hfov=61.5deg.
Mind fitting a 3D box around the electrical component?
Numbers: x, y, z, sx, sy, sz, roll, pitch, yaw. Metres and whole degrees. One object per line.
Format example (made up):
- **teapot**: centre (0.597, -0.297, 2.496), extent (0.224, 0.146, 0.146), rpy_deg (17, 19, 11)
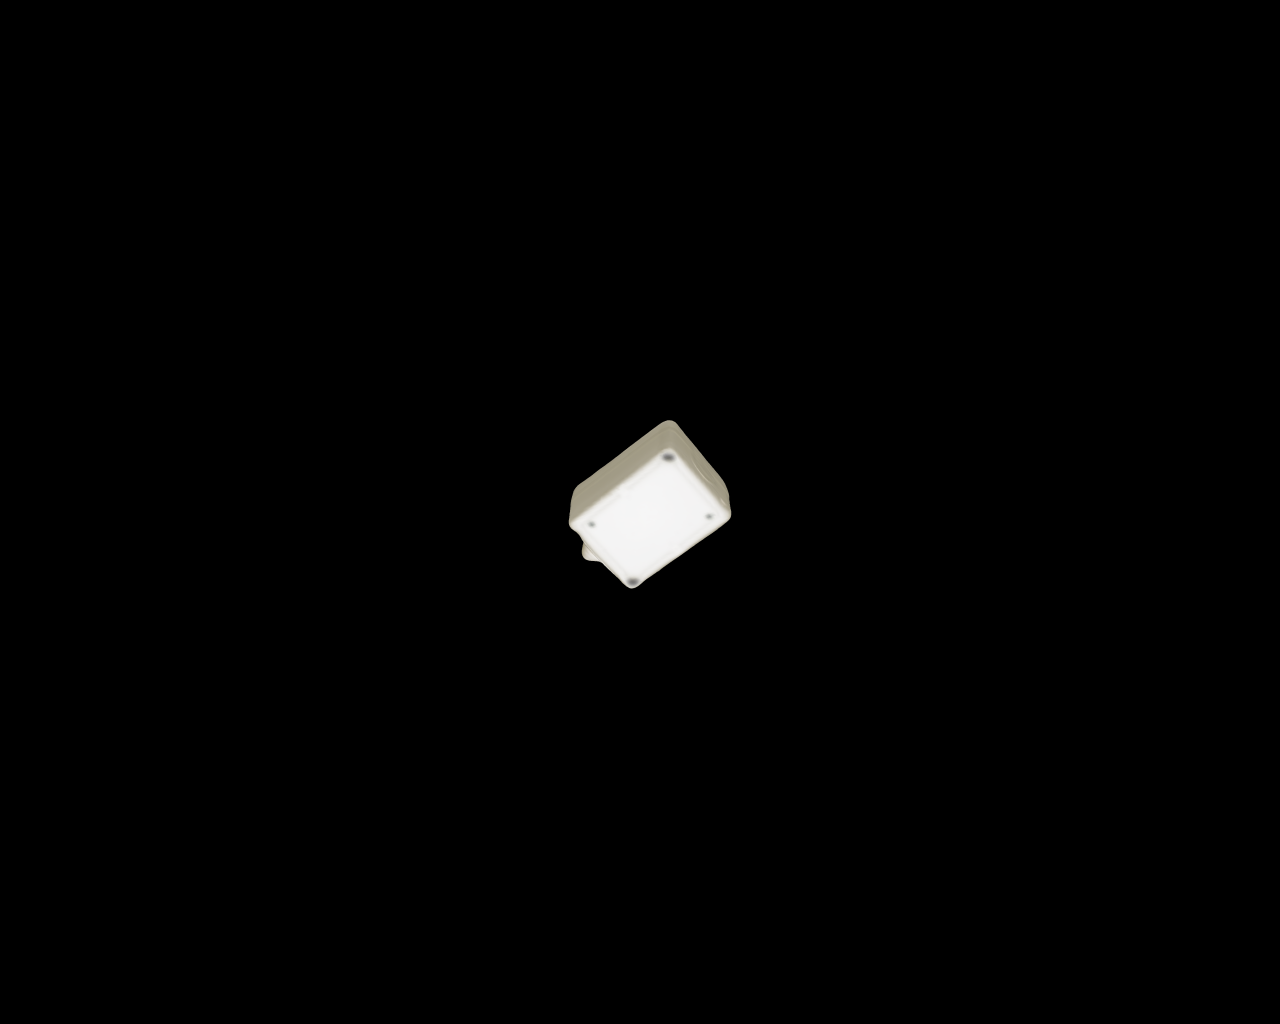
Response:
- **electrical component**: centre (0.001, -0.003, 0.650), extent (0.096, 0.061, 0.061), rpy_deg (-36, 19, 15)
